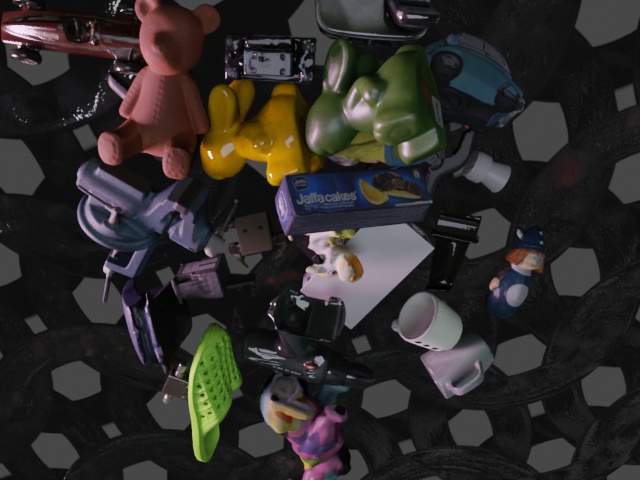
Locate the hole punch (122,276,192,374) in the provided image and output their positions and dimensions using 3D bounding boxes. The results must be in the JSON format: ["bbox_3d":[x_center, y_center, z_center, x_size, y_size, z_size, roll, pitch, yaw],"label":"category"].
[{"bbox_3d":[-0.272,0.126,0.855,0.092,0.116,0.142,-1,113,9],"label":"hole punch"}]

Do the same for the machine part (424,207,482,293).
[{"bbox_3d":[0.205,0.020,0.850,0.084,0.039,0.138,11,111,-10],"label":"machine part"}]

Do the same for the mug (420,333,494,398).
[{"bbox_3d":[0.237,0.206,0.896,0.107,0.110,0.080,-33,104,-2],"label":"mug"}]

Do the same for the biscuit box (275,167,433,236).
[{"bbox_3d":[0.045,-0.053,0.720,0.203,0.059,0.062,-6,157,-21],"label":"biscuit box"}]

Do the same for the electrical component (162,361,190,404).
[{"bbox_3d":[-0.243,0.260,0.956,0.063,0.021,0.094,25,110,-11],"label":"electrical component"}]

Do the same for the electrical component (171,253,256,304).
[{"bbox_3d":[-0.164,0.057,0.843,0.119,0.075,0.047,-10,113,8],"label":"electrical component"}]

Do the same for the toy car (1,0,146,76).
[{"bbox_3d":[-0.319,-0.271,0.705,0.202,0.053,0.089,7,96,-3],"label":"toy car"}]

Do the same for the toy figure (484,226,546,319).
[{"bbox_3d":[0.317,0.052,0.855,0.064,0.058,0.154,3,118,-44],"label":"toy figure"}]

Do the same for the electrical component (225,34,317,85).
[{"bbox_3d":[-0.061,-0.233,0.689,0.115,0.134,0.058,2,112,1],"label":"electrical component"}]

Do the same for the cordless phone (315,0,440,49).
[{"bbox_3d":[0.066,-0.272,0.647,0.147,0.184,0.088,5,117,-3],"label":"cordless phone"}]

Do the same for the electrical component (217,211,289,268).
[{"bbox_3d":[-0.101,-0.002,0.837,0.102,0.045,0.078,-19,83,5],"label":"electrical component"}]

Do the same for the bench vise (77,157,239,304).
[{"bbox_3d":[-0.260,-0.013,0.796,0.223,0.129,0.240,23,132,-20],"label":"bench vise"}]

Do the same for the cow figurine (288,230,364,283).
[{"bbox_3d":[-0.002,-0.002,0.782,0.098,0.167,0.068,-32,153,25],"label":"cow figurine"}]

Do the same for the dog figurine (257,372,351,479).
[{"bbox_3d":[-0.028,0.349,0.951,0.192,0.108,0.219,11,115,-6],"label":"dog figurine"}]

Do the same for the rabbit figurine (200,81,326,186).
[{"bbox_3d":[-0.098,-0.140,0.743,0.173,0.122,0.162,-13,110,25],"label":"rabbit figurine"}]

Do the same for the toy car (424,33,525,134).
[{"bbox_3d":[0.193,-0.217,0.712,0.162,0.109,0.103,20,73,-2],"label":"toy car"}]

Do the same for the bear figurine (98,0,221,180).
[{"bbox_3d":[-0.193,-0.193,0.665,0.120,0.132,0.195,15,120,-4],"label":"bear figurine"}]

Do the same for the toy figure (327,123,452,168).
[{"bbox_3d":[0.089,-0.145,0.744,0.180,0.082,0.089,2,79,18],"label":"toy figure"}]

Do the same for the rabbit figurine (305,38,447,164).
[{"bbox_3d":[0.050,-0.166,0.659,0.170,0.121,0.159,-12,83,29],"label":"rabbit figurine"}]

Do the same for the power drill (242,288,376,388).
[{"bbox_3d":[-0.008,0.164,0.856,0.232,0.086,0.207,13,150,2],"label":"power drill"}]
